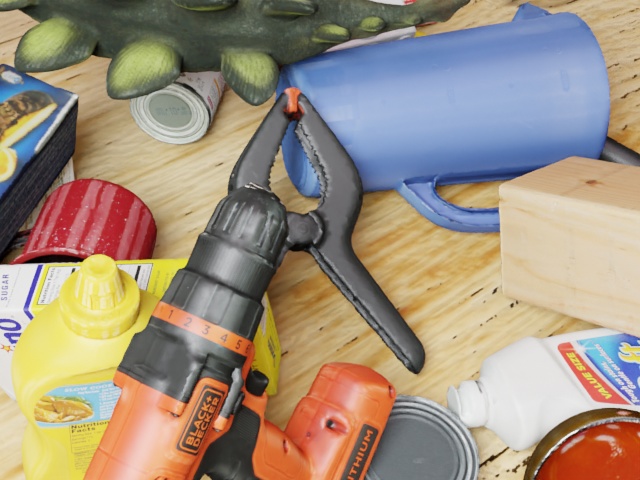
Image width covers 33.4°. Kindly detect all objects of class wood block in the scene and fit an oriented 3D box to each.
[{"bbox_3d":[0.230,0.009,0.718,0.090,0.090,0.206,-21,25,-35],"label":"wood block"}]

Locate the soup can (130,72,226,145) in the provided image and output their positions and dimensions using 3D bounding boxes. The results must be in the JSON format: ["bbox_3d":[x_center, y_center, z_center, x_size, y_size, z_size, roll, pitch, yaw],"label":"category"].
[{"bbox_3d":[-0.111,-0.135,0.873,0.068,0.068,0.102,12,48,1],"label":"soup can"}]

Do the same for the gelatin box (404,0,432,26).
[{"bbox_3d":[0.063,-0.237,1.021,0.073,0.030,0.089,-14,52,-20],"label":"gelatin box"}]

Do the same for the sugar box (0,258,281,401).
[{"bbox_3d":[-0.118,0.056,0.653,0.176,0.093,0.048,-5,45,7],"label":"sugar box"}]

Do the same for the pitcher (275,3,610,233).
[{"bbox_3d":[0.095,-0.092,0.837,0.242,0.145,0.149,-9,31,-13],"label":"pitcher"}]

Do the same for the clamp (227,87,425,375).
[{"bbox_3d":[-0.005,0.001,0.735,0.164,0.036,0.210,5,79,-11],"label":"clamp"}]

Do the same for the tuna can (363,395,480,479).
[{"bbox_3d":[0.055,0.142,0.672,0.086,0.034,0.086,5,48,-6],"label":"tuna can"}]

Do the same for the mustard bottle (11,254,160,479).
[{"bbox_3d":[-0.121,0.078,0.592,0.096,0.192,0.058,-10,50,-19],"label":"mustard bottle"}]

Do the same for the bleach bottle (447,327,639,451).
[{"bbox_3d":[0.211,0.106,0.716,0.250,0.068,0.102,-5,52,-10],"label":"bleach bottle"}]

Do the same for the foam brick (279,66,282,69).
[{"bbox_3d":[-0.046,-0.181,0.936,0.078,0.051,0.053,-32,62,-32],"label":"foam brick"}]

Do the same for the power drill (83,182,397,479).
[{"bbox_3d":[-0.031,0.081,0.585,0.057,0.187,0.184,20,81,39],"label":"power drill"}]

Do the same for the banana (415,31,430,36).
[{"bbox_3d":[0.137,-0.164,0.966,0.197,0.037,0.069,6,29,-6],"label":"banana"}]

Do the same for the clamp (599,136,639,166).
[{"bbox_3d":[0.294,-0.039,0.875,0.120,0.039,0.171,-10,51,-17],"label":"clamp"}]

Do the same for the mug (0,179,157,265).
[{"bbox_3d":[-0.168,0.014,0.719,0.117,0.093,0.081,-3,42,10],"label":"mug"}]
